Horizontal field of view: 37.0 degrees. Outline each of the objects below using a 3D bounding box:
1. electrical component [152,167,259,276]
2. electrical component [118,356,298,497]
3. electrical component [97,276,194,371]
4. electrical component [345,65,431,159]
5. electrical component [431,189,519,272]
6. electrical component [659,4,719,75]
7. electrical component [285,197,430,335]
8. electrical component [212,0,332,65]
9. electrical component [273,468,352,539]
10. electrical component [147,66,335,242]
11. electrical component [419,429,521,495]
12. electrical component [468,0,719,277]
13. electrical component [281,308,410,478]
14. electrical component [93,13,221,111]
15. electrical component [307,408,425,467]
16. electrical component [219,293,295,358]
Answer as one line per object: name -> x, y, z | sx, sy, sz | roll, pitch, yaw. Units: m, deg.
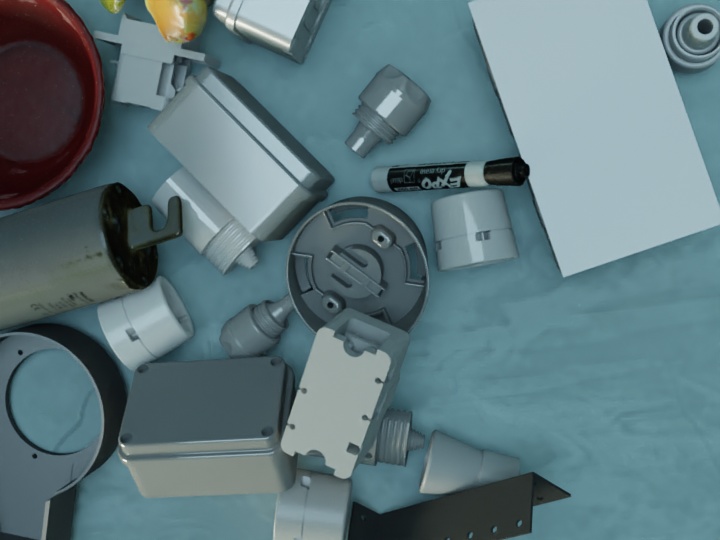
electrical component -> -0.102, -0.032, 0.752 | 0.043, 0.043, 0.081 | -45, 86, 6
electrical component -> -0.100, 0.105, 0.730 | 0.113, 0.078, 0.057 | -4, 134, 7
electrical component -> -0.149, 0.036, 0.755 | 0.047, 0.055, 0.055 | -28, 88, 3
electrical component -> 0.015, -0.105, 0.736 | 0.043, 0.043, 0.062 | 41, 97, 5
electrical component -> 0.076, -0.027, 0.725 | 0.055, 0.055, 0.047 | -10, 86, 7
electrical component -> 0.219, -0.152, 0.699 | 0.043, 0.062, 0.043 | 0, 91, 7
electrical component -> 0.000, 0.000, 0.726 | 0.099, 0.064, 0.099 | 2, 105, 8
electrical component -> -0.047, -0.204, 0.724 | 0.057, 0.078, 0.113 | 25, 94, 3
electrical component -> -0.032, 0.166, 0.743 | 0.047, 0.055, 0.055 | 7, 92, 3
electrical component -> -0.078, -0.078, 0.731 | 0.113, 0.078, 0.057 | 45, 99, 4
electrical component -> 0.077, 0.138, 0.736 | 0.065, 0.044, 0.044 | 14, 93, 2
electrical component -> 0.152, -0.101, 0.710 | 0.105, 0.060, 0.186 | -19, 89, 7
electrical component -> -0.008, 0.076, 0.687 | 0.050, 0.056, 0.089 | 22, 109, 12
electrical component -> -0.144, -0.142, 0.755 | 0.081, 0.042, 0.063 | 14, 95, 7
electrical component -> 0.004, 0.112, 0.742 | 0.081, 0.043, 0.043 | 8, 92, 7
electrical component -> -0.067, 0.037, 0.750 | 0.061, 0.035, 0.035 | -38, 87, 17
